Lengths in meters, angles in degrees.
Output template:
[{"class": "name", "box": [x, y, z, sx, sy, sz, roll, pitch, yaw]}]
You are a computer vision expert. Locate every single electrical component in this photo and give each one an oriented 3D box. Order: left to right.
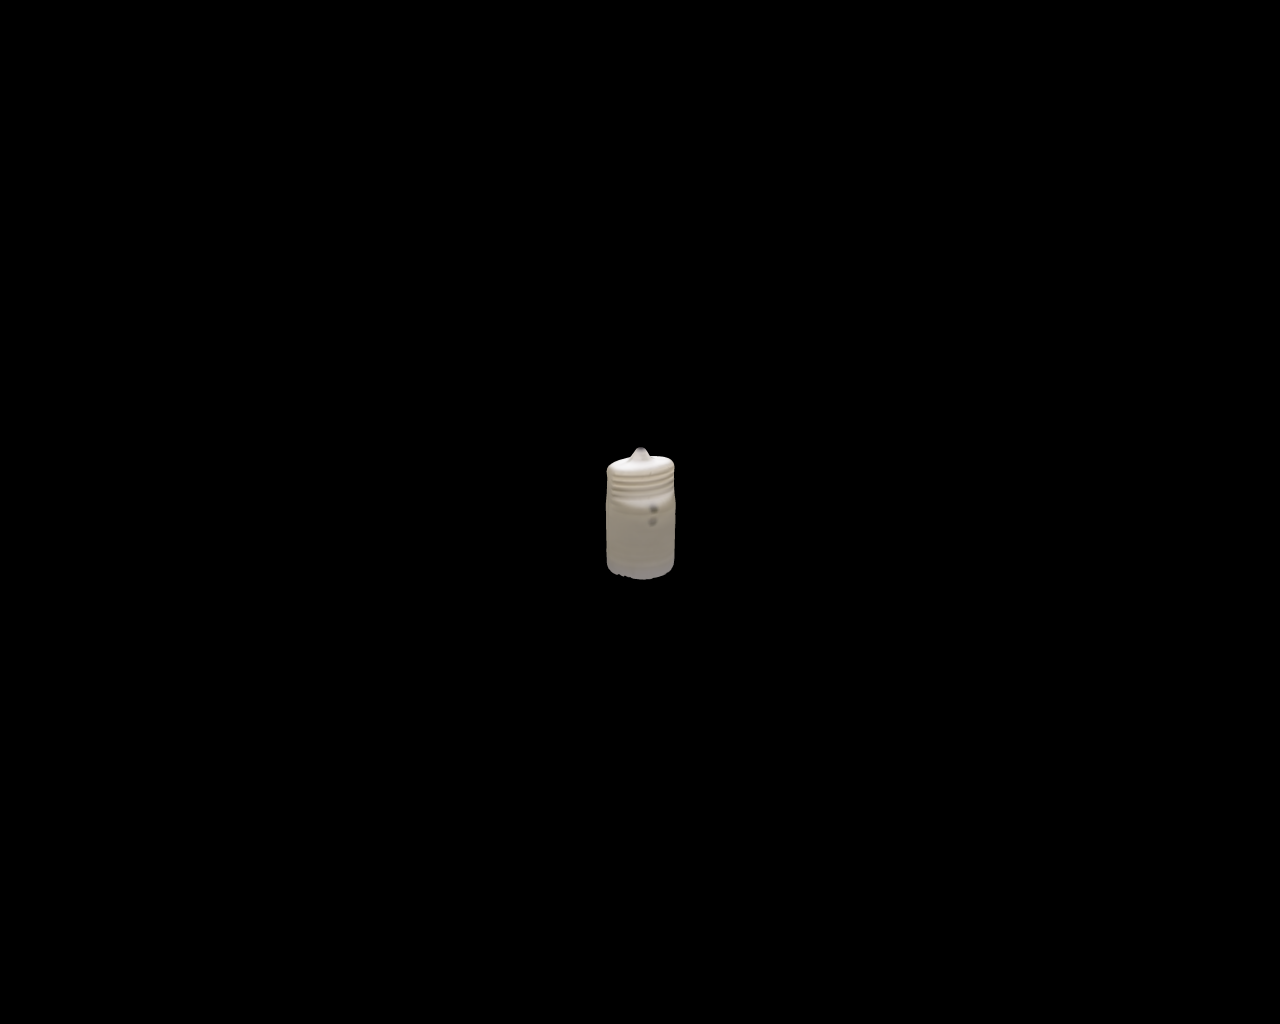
[{"class": "electrical component", "box": [0.001, -0.003, 0.650, 0.043, 0.080, 0.043, 0, 23, 0]}]
